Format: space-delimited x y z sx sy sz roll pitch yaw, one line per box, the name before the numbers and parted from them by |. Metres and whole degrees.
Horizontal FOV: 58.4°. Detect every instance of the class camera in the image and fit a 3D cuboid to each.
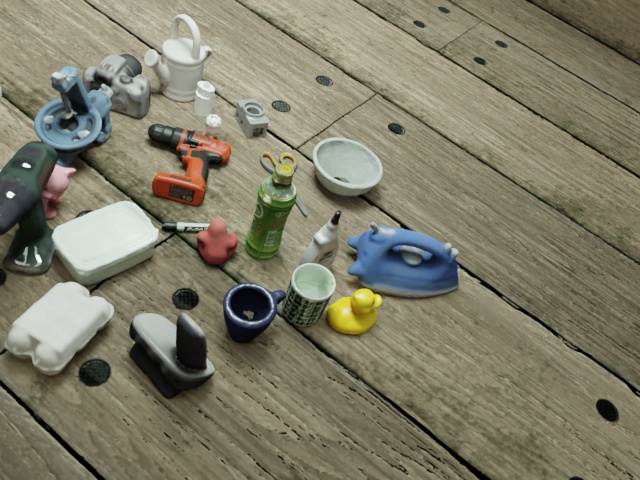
camera | -0.444 -0.369 1.302 0.143 0.101 0.137 20 47 -2

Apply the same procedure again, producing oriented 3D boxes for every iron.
iron | 0.190 0.033 1.161 0.258 0.141 0.118 11 48 -11

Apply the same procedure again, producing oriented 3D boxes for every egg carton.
egg carton | -0.407 0.136 0.900 0.107 0.069 0.150 29 47 5

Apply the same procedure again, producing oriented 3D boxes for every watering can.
watering can | -0.323 -0.426 1.333 0.101 0.194 0.173 28 47 5

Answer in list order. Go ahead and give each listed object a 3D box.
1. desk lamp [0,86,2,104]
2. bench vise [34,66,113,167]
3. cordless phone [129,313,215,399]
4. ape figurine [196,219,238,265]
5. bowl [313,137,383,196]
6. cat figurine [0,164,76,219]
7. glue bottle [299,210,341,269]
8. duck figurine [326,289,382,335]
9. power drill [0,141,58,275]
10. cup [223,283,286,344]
desk lamp | -0.667 -0.209 1.003 0.118 0.213 0.203 29 47 6
bench vise | -0.481 -0.264 1.116 0.122 0.219 0.207 9 48 -12
cordless phone | -0.224 0.146 0.880 0.147 0.185 0.094 39 49 15
ape figurine | -0.194 -0.004 1.084 0.078 0.092 0.076 18 47 -5
bowl | 0.055 -0.155 1.321 0.168 0.074 0.167 11 48 -12
cat figurine | -0.511 -0.102 1.034 0.128 0.117 0.067 6 49 -15
glue bottle | 0.010 0.004 1.098 0.078 0.173 0.037 -28 64 -36
duck figurine | 0.068 0.126 1.074 0.105 0.086 0.077 -4 52 -23
power drill | -0.479 -0.041 0.931 0.076 0.208 0.229 8 48 -13
cup | -0.117 0.131 0.995 0.118 0.095 0.091 -21 60 -33
